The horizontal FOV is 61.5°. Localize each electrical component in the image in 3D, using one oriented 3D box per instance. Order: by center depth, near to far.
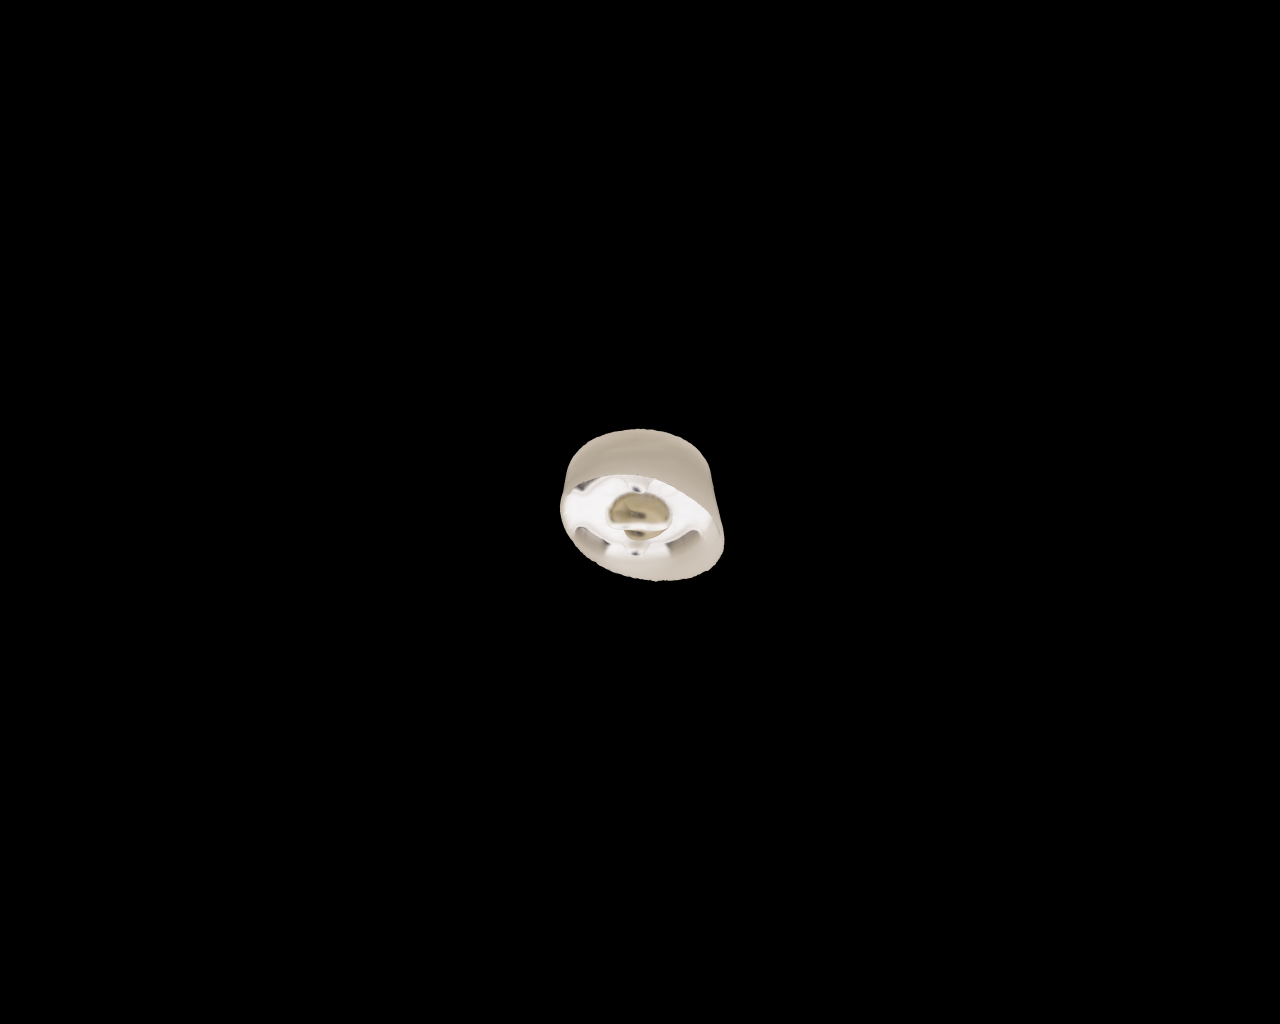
[{"bbox_3d":[0.001,-0.003,0.650,0.099,0.064,0.099,0,-41,0],"label":"electrical component"}]
